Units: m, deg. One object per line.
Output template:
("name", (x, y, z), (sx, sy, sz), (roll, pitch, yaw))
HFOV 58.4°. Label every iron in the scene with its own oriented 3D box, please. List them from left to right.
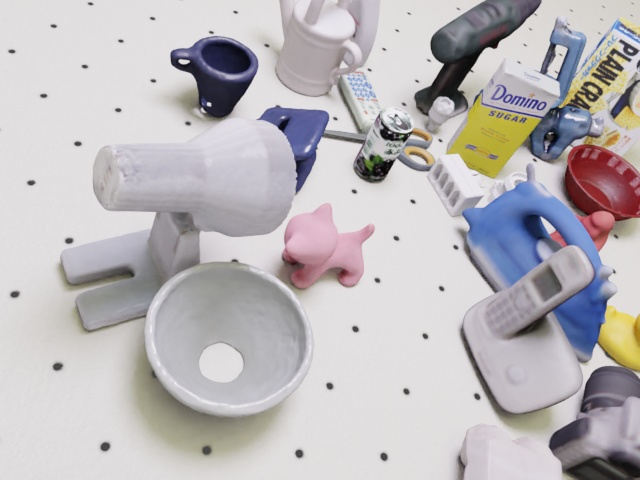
("iron", (0.314, 0.025, 0.767), (0.119, 0.141, 0.258), (-19, 63, -32))

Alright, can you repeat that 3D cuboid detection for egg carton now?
("egg carton", (0.191, 0.268, 0.581), (0.107, 0.069, 0.150), (20, 50, -7))

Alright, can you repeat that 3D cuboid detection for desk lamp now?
("desk lamp", (-0.144, -0.022, 0.572), (0.204, 0.213, 0.117), (-17, 62, -31))

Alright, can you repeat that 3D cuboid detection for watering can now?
("watering can", (-0.004, -0.330, 0.874), (0.173, 0.194, 0.101), (26, 49, -2))

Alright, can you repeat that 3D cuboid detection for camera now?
("camera", (0.360, 0.221, 0.664), (0.143, 0.100, 0.137), (30, 50, 2))

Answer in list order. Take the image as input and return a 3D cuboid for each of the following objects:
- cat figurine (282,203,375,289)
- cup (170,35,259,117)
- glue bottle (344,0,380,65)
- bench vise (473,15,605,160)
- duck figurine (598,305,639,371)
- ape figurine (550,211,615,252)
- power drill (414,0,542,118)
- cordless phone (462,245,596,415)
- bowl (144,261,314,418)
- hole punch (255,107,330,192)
("cat figurine", (0.006, 0.002, 0.677), (0.128, 0.117, 0.067), (-5, 57, -25))
("cup", (-0.151, -0.221, 0.798), (0.118, 0.095, 0.091), (1, 54, -21))
("glue bottle", (0.072, -0.380, 0.956), (0.037, 0.173, 0.078), (-24, 66, -34))
("bench vise", (0.393, -0.257, 0.960), (0.208, 0.219, 0.121), (14, 51, -11))
("duck figurine", (0.435, 0.121, 0.779), (0.104, 0.086, 0.078), (40, 51, 11))
("ape figurine", (0.403, -0.011, 0.862), (0.076, 0.092, 0.078), (11, 52, -14))
("power drill", (0.249, -0.307, 0.948), (0.230, 0.208, 0.075), (-30, 69, -36))
("cordless phone", (0.257, 0.104, 0.656), (0.094, 0.185, 0.147), (-6, 57, -25))
("bowl", (-0.095, 0.109, 0.584), (0.168, 0.074, 0.167), (11, 52, -14))
("hole punch", (-0.049, -0.135, 0.776), (0.101, 0.091, 0.109), (24, 50, -3))
